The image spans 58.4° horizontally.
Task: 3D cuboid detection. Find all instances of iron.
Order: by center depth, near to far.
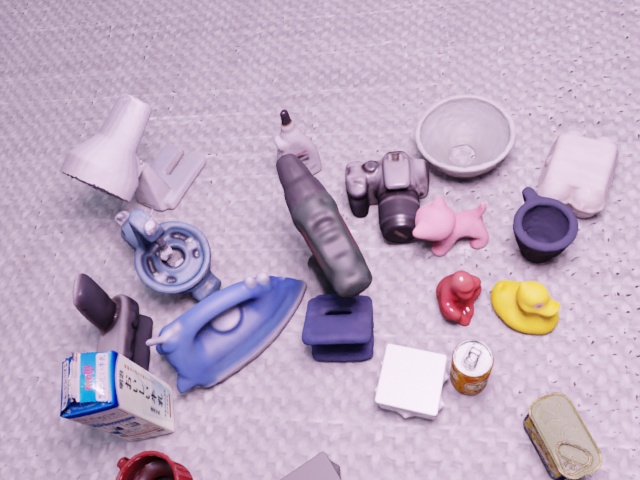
[{"bbox_3d":[-0.139,0.113,0.879,0.258,0.142,0.118,-36,61,-9],"label":"iron"}]

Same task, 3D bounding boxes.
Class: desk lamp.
[{"bbox_3d":[-0.327,-0.139,1.009,0.117,0.214,0.203,21,68,21],"label":"desk lamp"}]

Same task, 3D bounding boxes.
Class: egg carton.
[{"bbox_3d":[0.421,-0.110,0.937,0.107,0.069,0.150,17,66,19],"label":"egg carton"}]

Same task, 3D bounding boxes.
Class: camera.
[{"bbox_3d":[0.114,-0.071,0.955,0.143,0.101,0.137,-5,61,8],"label":"camera"}]

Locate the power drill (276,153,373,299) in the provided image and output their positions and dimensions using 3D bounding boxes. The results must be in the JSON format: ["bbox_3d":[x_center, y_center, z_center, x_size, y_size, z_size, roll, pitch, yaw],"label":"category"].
[{"bbox_3d":[0.008,0.003,0.872,0.075,0.209,0.229,-28,60,-5],"label":"power drill"}]

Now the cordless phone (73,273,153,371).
[{"bbox_3d":[-0.336,0.142,0.874,0.094,0.185,0.147,-12,60,4],"label":"cordless phone"}]

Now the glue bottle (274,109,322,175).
[{"bbox_3d":[-0.046,-0.166,0.994,0.078,0.173,0.037,-30,60,-6],"label":"glue bottle"}]

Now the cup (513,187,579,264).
[{"bbox_3d":[0.336,-0.016,0.887,0.091,0.095,0.117,-17,60,2],"label":"cup"}]

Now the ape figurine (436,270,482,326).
[{"bbox_3d":[0.211,0.077,0.861,0.078,0.092,0.076,-32,61,-7],"label":"ape figurine"}]

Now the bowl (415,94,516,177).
[{"bbox_3d":[0.251,-0.169,0.998,0.167,0.075,0.167,-4,61,8],"label":"bowl"}]

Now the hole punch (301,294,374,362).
[{"bbox_3d":[0.027,0.126,0.870,0.108,0.091,0.101,-4,61,9],"label":"hole punch"}]

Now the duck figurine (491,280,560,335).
[{"bbox_3d":[0.304,0.087,0.842,0.104,0.086,0.077,32,72,24],"label":"duck figurine"}]

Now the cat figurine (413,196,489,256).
[{"bbox_3d":[0.204,-0.029,0.906,0.127,0.118,0.067,-14,60,3],"label":"cat figurine"}]

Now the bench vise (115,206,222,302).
[{"bbox_3d":[-0.272,0.010,0.914,0.207,0.220,0.121,15,66,18],"label":"bench vise"}]
